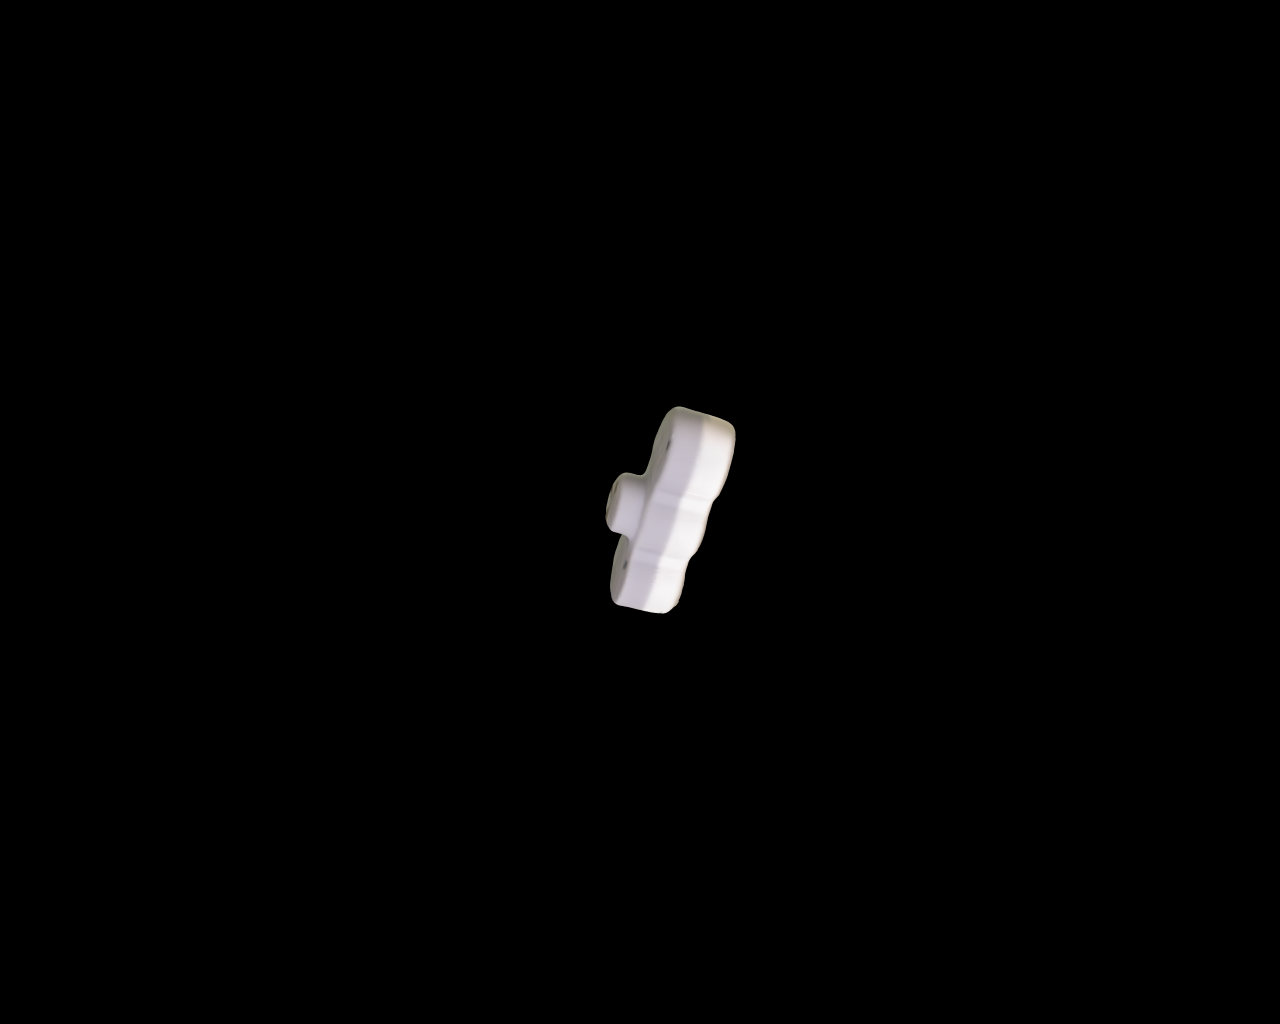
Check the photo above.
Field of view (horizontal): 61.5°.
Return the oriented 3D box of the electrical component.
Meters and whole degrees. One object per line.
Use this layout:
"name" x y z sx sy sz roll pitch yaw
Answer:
"electrical component" 0.001 -0.003 0.650 0.074 0.138 0.052 15 32 -9
